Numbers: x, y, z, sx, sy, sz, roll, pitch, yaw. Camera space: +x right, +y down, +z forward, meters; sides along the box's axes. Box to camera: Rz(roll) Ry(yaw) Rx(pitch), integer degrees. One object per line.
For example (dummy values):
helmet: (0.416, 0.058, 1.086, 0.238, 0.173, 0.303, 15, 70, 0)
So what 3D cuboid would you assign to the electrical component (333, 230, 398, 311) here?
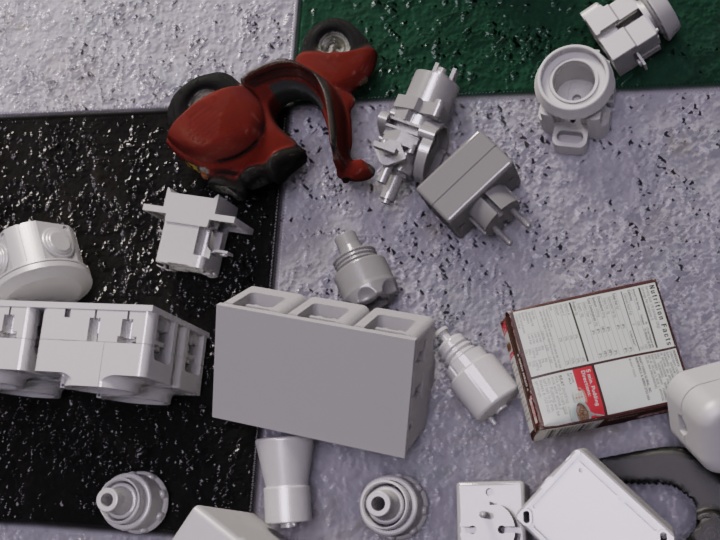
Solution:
electrical component: (0.000, 0.000, 0.821, 0.043, 0.043, 0.062, -27, 69, 7)

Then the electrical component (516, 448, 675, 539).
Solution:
electrical component: (0.158, 0.168, 0.694, 0.096, 0.061, 0.061, 43, 94, 17)

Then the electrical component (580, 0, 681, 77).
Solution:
electrical component: (0.207, -0.184, 0.812, 0.055, 0.048, 0.066, -32, 70, 13)

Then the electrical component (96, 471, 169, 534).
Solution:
electrical component: (-0.177, 0.175, 0.814, 0.048, 0.062, 0.048, -4, 75, 14)

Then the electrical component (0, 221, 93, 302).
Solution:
electrical component: (-0.262, 0.000, 0.874, 0.080, 0.080, 0.051, -25, 66, 8)

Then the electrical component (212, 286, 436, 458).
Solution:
electrical component: (-0.026, 0.071, 0.788, 0.150, 0.062, 0.089, 9, 106, 17)

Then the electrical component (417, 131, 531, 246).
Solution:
electrical component: (0.095, -0.051, 0.806, 0.066, 0.047, 0.076, -43, 69, 2)

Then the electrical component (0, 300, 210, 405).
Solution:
electrical component: (-0.226, 0.065, 0.833, 0.186, 0.105, 0.060, 1, 76, 16)

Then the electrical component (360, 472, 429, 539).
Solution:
electrical component: (0.020, 0.167, 0.762, 0.048, 0.062, 0.048, -4, 75, 14)

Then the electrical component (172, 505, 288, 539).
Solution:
electrical component: (-0.104, 0.227, 0.756, 0.056, 0.109, 0.108, 32, 86, 23)

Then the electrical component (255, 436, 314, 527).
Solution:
electrical component: (-0.054, 0.157, 0.797, 0.044, 0.044, 0.065, -6, 79, 14)

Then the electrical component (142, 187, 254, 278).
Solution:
electrical component: (-0.133, -0.028, 0.866, 0.081, 0.042, 0.063, 9, 80, 18)

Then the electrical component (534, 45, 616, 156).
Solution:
electrical component: (0.161, -0.133, 0.804, 0.058, 0.057, 0.078, 9, 78, 17)

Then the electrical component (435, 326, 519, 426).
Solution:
electrical component: (0.082, 0.074, 0.781, 0.040, 0.040, 0.078, -39, 70, 3)

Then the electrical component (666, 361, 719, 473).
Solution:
electrical component: (0.257, 0.092, 0.699, 0.095, 0.059, 0.053, -14, 110, -5)

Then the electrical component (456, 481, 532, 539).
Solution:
electrical component: (0.089, 0.177, 0.732, 0.047, 0.077, 0.065, -4, 75, 14)
